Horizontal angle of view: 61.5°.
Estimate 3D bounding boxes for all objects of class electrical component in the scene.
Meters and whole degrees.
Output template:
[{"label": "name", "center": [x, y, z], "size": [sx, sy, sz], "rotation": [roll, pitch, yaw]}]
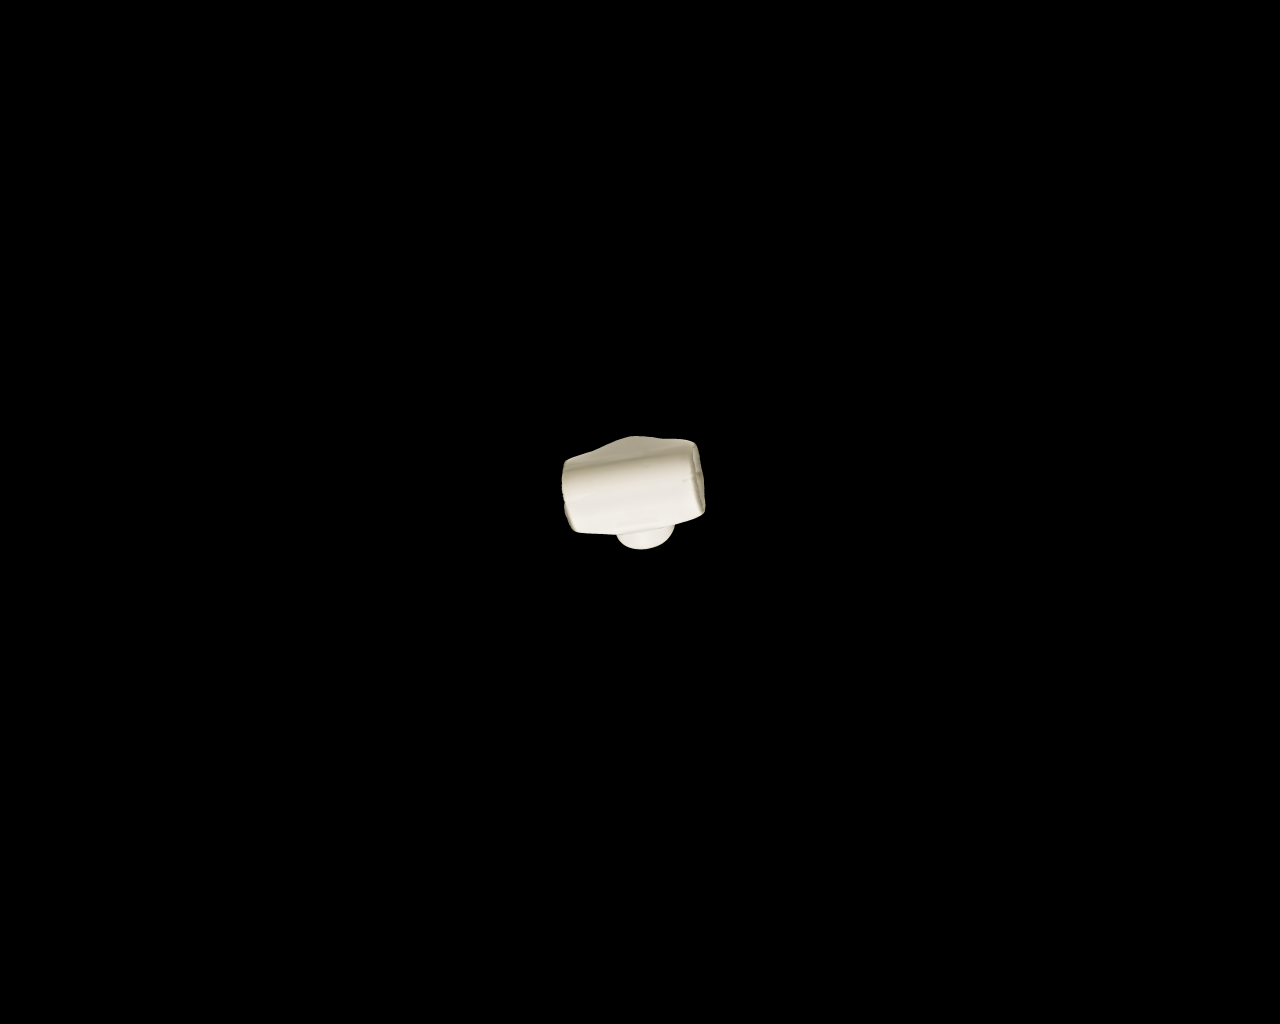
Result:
[{"label": "electrical component", "center": [0.001, -0.003, 0.650], "size": [0.077, 0.043, 0.079], "rotation": [-9, -46, 9]}]
